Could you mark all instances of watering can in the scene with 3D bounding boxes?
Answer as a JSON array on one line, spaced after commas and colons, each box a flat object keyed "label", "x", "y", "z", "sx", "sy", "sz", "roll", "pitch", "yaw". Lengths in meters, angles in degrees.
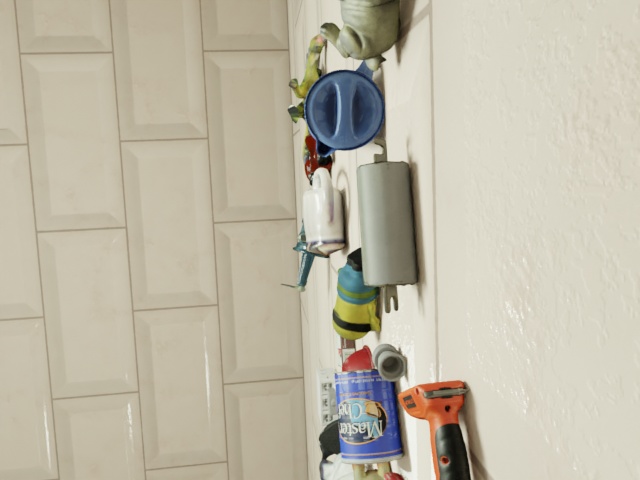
[{"label": "watering can", "x": 0.004, "y": -0.069, "z": 1.372, "sx": 0.346, "sy": 0.104, "sz": 0.225, "roll": 147, "pitch": 120, "yaw": -83}]

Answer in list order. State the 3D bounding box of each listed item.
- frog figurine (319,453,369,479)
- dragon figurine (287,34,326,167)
[{"label": "frog figurine", "x": 0.070, "y": 0.524, "z": 1.092, "sx": 0.157, "sy": 0.122, "sz": 0.140, "roll": 134, "pitch": 149, "yaw": -59}, {"label": "dragon figurine", "x": -0.017, "y": -0.431, "z": 1.578, "sx": 0.249, "sy": 0.122, "sz": 0.400, "roll": -75, "pitch": -6, "yaw": -45}]
